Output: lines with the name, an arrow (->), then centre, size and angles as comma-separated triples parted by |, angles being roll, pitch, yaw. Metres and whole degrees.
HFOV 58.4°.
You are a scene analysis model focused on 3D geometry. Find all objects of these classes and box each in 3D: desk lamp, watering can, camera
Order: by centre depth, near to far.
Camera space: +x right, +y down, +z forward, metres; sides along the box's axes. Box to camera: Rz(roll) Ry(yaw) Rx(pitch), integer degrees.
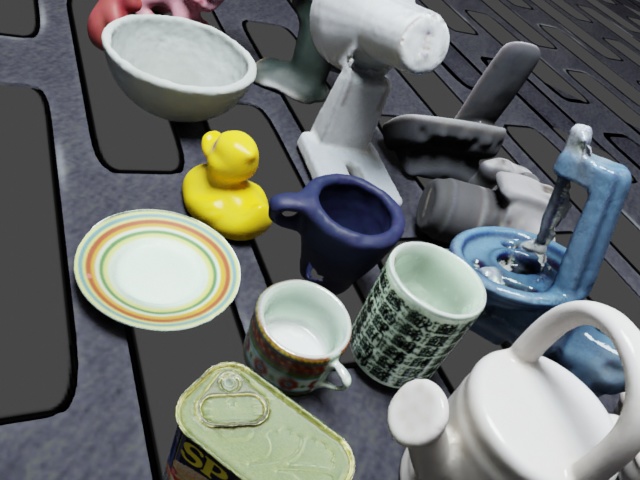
watering can -> 0.125, 0.119, 0.354 | 0.173, 0.194, 0.100 | -10, 50, -34
camera -> 0.182, -0.039, 0.631 | 0.137, 0.101, 0.143 | 15, 40, -10
desk lamp -> 0.056, -0.174, 0.632 | 0.118, 0.213, 0.203 | 1, 44, -25

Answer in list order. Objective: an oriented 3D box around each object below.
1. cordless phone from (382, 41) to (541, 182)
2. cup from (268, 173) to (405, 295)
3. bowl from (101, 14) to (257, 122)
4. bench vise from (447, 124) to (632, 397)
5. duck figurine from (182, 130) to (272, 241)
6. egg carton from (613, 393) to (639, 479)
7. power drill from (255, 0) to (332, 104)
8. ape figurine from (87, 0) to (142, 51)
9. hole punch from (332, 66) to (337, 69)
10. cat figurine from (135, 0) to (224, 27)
cordless phone -> 0.173, -0.168, 0.705 | 0.148, 0.185, 0.094 | 0, 45, -26
cup -> 0.005, 0.002, 0.503 | 0.118, 0.095, 0.091 | 7, 42, -19
bowl -> -0.159, -0.183, 0.645 | 0.168, 0.074, 0.167 | 14, 40, -12
bench vise -> 0.208, 0.027, 0.476 | 0.207, 0.219, 0.122 | 32, 40, 11
duck figurine -> -0.081, -0.058, 0.535 | 0.078, 0.086, 0.104 | -22, 57, -41
egg carton -> 0.321, 0.184, 0.475 | 0.150, 0.069, 0.107 | 23, 39, 0
power drill -> -0.020, -0.292, 0.731 | 0.229, 0.208, 0.075 | 22, 39, -2
ape figurine -> -0.240, -0.276, 0.696 | 0.076, 0.092, 0.077 | 8, 42, -18
hole punch -> 0.032, -0.318, 0.878 | 0.101, 0.091, 0.108 | 7, 42, -19
cat figurine -> -0.181, -0.347, 0.784 | 0.128, 0.117, 0.067 | 23, 39, 0
